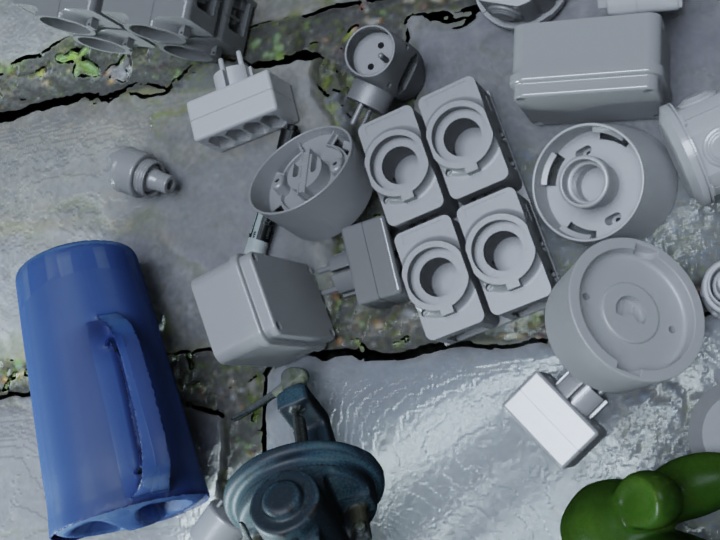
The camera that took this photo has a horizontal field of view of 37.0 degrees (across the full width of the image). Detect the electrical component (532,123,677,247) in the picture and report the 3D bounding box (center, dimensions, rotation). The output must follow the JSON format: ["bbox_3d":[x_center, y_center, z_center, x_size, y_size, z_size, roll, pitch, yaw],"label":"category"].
[{"bbox_3d":[0.185,-0.066,0.827,0.099,0.064,0.099,-1,88,35],"label":"electrical component"}]

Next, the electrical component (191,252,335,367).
[{"bbox_3d":[-0.076,0.033,0.879,0.057,0.113,0.078,-26,74,20],"label":"electrical component"}]

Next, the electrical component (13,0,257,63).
[{"bbox_3d":[-0.204,-0.237,0.972,0.186,0.105,0.060,10,87,23],"label":"electrical component"}]

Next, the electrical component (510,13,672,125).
[{"bbox_3d":[0.177,-0.151,0.821,0.113,0.078,0.057,0,80,22],"label":"electrical component"}]

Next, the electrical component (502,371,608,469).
[{"bbox_3d":[0.160,0.099,0.809,0.076,0.047,0.065,-47,69,9],"label":"electrical component"}]

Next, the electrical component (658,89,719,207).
[{"bbox_3d":[0.254,-0.091,0.781,0.051,0.080,0.080,-24,74,12],"label":"electrical component"}]

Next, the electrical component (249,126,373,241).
[{"bbox_3d":[-0.039,-0.074,0.894,0.099,0.064,0.099,-18,54,26],"label":"electrical component"}]

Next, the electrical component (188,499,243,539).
[{"bbox_3d":[-0.128,0.231,0.911,0.040,0.040,0.078,39,98,22],"label":"electrical component"}]

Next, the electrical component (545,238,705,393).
[{"bbox_3d":[0.187,0.037,0.783,0.108,0.060,0.108,7,66,-16],"label":"electrical component"}]

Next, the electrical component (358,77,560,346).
[{"bbox_3d":[0.078,-0.046,0.856,0.105,0.060,0.186,-23,75,18],"label":"electrical component"}]

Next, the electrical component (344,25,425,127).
[{"bbox_3d":[0.014,-0.153,0.888,0.043,0.077,0.079,27,93,23],"label":"electrical component"}]

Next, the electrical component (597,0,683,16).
[{"bbox_3d":[0.214,-0.231,0.813,0.061,0.096,0.061,-1,112,22],"label":"electrical component"}]

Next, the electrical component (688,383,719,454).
[{"bbox_3d":[0.275,0.116,0.758,0.080,0.051,0.080,-3,81,22],"label":"electrical component"}]

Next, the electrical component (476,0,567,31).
[{"bbox_3d":[0.127,-0.238,0.868,0.080,0.051,0.080,-3,82,22],"label":"electrical component"}]

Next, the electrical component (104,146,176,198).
[{"bbox_3d":[-0.198,-0.086,0.983,0.062,0.043,0.043,20,90,22],"label":"electrical component"}]

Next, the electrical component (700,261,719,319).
[{"bbox_3d":[0.267,0.012,0.770,0.048,0.062,0.048,-3,81,22],"label":"electrical component"}]

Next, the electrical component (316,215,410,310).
[{"bbox_3d":[0.000,0.000,0.888,0.077,0.047,0.065,-18,76,19],"label":"electrical component"}]

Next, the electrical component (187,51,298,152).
[{"bbox_3d":[-0.108,-0.157,0.953,0.083,0.047,0.075,-18,77,19],"label":"electrical component"}]
